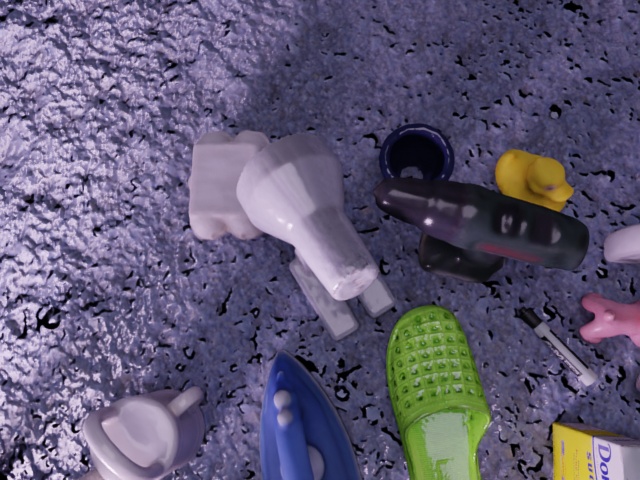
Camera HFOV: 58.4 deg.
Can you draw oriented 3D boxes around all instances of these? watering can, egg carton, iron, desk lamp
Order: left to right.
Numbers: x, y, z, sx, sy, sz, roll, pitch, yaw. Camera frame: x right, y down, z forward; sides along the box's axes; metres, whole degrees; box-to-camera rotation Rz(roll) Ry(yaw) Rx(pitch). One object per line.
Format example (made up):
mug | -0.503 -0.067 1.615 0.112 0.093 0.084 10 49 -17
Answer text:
watering can | -0.206 0.231 0.639 0.101 0.194 0.173 26 81 8
egg carton | -0.119 -0.073 0.759 0.107 0.069 0.150 0 79 3
iron | -0.022 0.251 0.652 0.118 0.141 0.258 -16 78 0
desk lamp | 0.006 0.002 0.664 0.118 0.213 0.203 -32 78 -3

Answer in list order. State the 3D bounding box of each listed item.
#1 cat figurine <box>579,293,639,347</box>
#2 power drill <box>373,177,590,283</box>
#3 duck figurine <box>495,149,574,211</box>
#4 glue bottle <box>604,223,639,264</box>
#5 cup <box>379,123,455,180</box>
cat figurine | 0.388 0.092 0.673 0.127 0.118 0.067 3 79 4
power drill | 0.171 -0.007 0.659 0.229 0.208 0.076 11 79 6
duck figurine | 0.277 -0.081 0.730 0.077 0.086 0.104 -44 79 -5
glue bottle | 0.400 -0.003 0.663 0.078 0.173 0.037 4 79 5
cup | 0.115 -0.079 0.734 0.091 0.095 0.118 22 81 8
